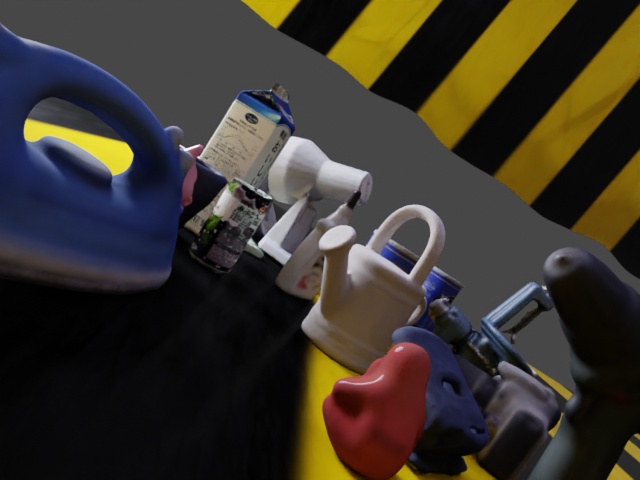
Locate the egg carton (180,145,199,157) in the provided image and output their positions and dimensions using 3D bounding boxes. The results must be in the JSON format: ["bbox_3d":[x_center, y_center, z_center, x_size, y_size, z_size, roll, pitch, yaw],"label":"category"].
[{"bbox_3d":[-0.252,-0.131,1.103,0.151,0.069,0.107,31,5,-23],"label":"egg carton"}]

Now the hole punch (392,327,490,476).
[{"bbox_3d":[0.100,0.140,0.502,0.100,0.091,0.109,37,6,42],"label":"hole punch"}]

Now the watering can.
[{"bbox_3d":[0.067,0.044,0.646,0.100,0.194,0.173,35,5,31],"label":"watering can"}]

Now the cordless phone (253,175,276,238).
[{"bbox_3d":[-0.092,-0.097,1.115,0.094,0.185,0.148,33,4,3],"label":"cordless phone"}]

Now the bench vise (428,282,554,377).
[{"bbox_3d":[0.294,0.148,0.956,0.208,0.219,0.121,32,4,-18],"label":"bench vise"}]

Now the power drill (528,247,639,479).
[{"bbox_3d":[0.196,0.138,0.431,0.230,0.208,0.075,31,5,-28],"label":"power drill"}]

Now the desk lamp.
[{"bbox_3d":[-0.016,-0.054,1.005,0.202,0.213,0.118,35,5,24],"label":"desk lamp"}]

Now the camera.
[{"bbox_3d":[0.186,0.177,0.639,0.136,0.101,0.143,34,5,19],"label":"camera"}]

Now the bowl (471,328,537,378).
[{"bbox_3d":[0.347,0.250,1.159,0.167,0.074,0.167,33,4,-2],"label":"bowl"}]

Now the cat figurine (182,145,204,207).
[{"bbox_3d":[-0.158,-0.050,0.573,0.067,0.117,0.127,31,5,-19],"label":"cat figurine"}]

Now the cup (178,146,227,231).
[{"bbox_3d":[-0.182,-0.065,0.716,0.092,0.095,0.117,30,5,-37],"label":"cup"}]

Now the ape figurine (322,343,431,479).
[{"bbox_3d":[0.047,0.114,0.404,0.078,0.092,0.076,33,4,-4],"label":"ape figurine"}]

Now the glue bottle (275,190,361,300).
[{"bbox_3d":[0.007,0.003,0.810,0.037,0.173,0.078,35,5,29],"label":"glue bottle"}]

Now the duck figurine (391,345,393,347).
[{"bbox_3d":[0.091,0.108,0.831,0.104,0.086,0.078,34,4,10],"label":"duck figurine"}]

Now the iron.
[{"bbox_3d":[-0.162,-0.051,0.393,0.118,0.141,0.259,35,5,29],"label":"iron"}]
